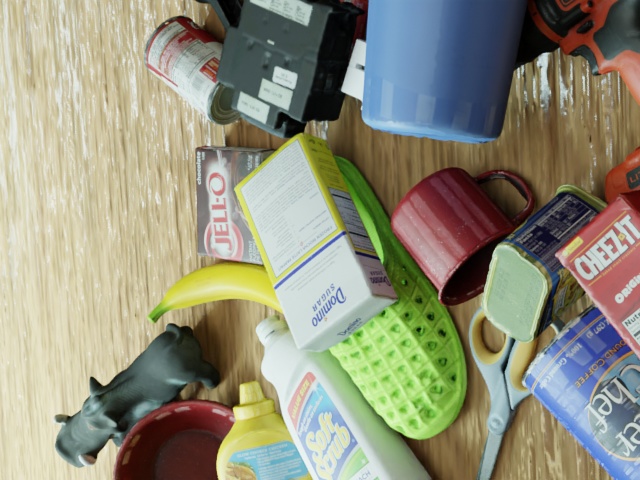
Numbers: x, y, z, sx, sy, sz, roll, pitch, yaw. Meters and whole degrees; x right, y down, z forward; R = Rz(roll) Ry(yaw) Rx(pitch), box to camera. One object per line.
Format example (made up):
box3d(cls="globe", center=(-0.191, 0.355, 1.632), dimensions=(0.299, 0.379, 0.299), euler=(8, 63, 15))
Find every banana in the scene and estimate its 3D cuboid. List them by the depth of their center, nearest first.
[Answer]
box3d(cls="banana", center=(-0.082, 0.053, 1.062), dimensions=(0.198, 0.037, 0.069), euler=(-6, 58, 33))

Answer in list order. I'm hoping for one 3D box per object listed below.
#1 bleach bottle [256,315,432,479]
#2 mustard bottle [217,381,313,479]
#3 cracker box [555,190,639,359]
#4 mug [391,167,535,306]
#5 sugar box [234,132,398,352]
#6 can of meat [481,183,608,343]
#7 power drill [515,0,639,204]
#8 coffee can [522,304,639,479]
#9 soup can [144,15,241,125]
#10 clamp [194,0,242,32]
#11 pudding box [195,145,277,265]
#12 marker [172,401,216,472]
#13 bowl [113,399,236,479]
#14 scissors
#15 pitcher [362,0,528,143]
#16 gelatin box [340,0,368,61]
box3d(cls="bleach bottle", center=(0.013, 0.180, 1.001), dimensions=(0.251, 0.067, 0.103), euler=(53, 124, 23))
box3d(cls="mustard bottle", center=(-0.050, 0.233, 1.043), dimensions=(0.096, 0.058, 0.191), euler=(-12, 87, -1))
box3d(cls="cracker box", center=(0.274, 0.065, 0.717), dimensions=(0.072, 0.163, 0.214), euler=(-47, 68, 30))
box3d(cls="mug", center=(0.122, -0.013, 0.882), dimensions=(0.117, 0.093, 0.081), euler=(-39, 64, 3))
box3d(cls="sugar box", center=(-0.006, 0.001, 0.942), dimensions=(0.093, 0.048, 0.176), euler=(-38, 61, 28))
box3d(cls="can of meat", center=(0.173, 0.021, 0.815), dimensions=(0.057, 0.083, 0.102), euler=(38, 150, 27))
box3d(cls="power drill", center=(0.214, -0.120, 0.800), dimensions=(0.185, 0.057, 0.188), euler=(-34, 78, 50))
box3d(cls="coffee can", center=(0.236, 0.124, 0.793), dimensions=(0.140, 0.102, 0.103), euler=(48, 121, 24))
box3d(cls="soup can", center=(-0.117, -0.167, 1.053), dimensions=(0.102, 0.068, 0.069), euler=(40, 118, 27))
box3d(cls="clamp", center=(-0.097, -0.267, 1.032), dimensions=(0.172, 0.039, 0.120), euler=(46, 130, 28))
box3d(cls="pudding box", center=(-0.080, -0.036, 1.060), dimensions=(0.090, 0.039, 0.113), euler=(7, 100, 37))
box3d(cls="marker", center=(-0.145, 0.208, 1.154), dimensions=(0.121, 0.020, 0.020), euler=(48, 122, 23))
box3d(cls="bowl", center=(-0.129, 0.242, 1.093), dimensions=(0.162, 0.055, 0.162), euler=(0, 87, -6))
box3d(cls="scissors", center=(0.144, 0.139, 0.922), dimensions=(0.096, 0.016, 0.202), euler=(41, 118, 29))
box3d(cls="pitcher", center=(0.095, -0.200, 0.805), dimensions=(0.145, 0.149, 0.243), euler=(11, 100, 26))
box3d(cls="gelatin box", center=(0.000, -0.196, 0.982), dimensions=(0.089, 0.030, 0.073), euler=(24, 110, 34))
